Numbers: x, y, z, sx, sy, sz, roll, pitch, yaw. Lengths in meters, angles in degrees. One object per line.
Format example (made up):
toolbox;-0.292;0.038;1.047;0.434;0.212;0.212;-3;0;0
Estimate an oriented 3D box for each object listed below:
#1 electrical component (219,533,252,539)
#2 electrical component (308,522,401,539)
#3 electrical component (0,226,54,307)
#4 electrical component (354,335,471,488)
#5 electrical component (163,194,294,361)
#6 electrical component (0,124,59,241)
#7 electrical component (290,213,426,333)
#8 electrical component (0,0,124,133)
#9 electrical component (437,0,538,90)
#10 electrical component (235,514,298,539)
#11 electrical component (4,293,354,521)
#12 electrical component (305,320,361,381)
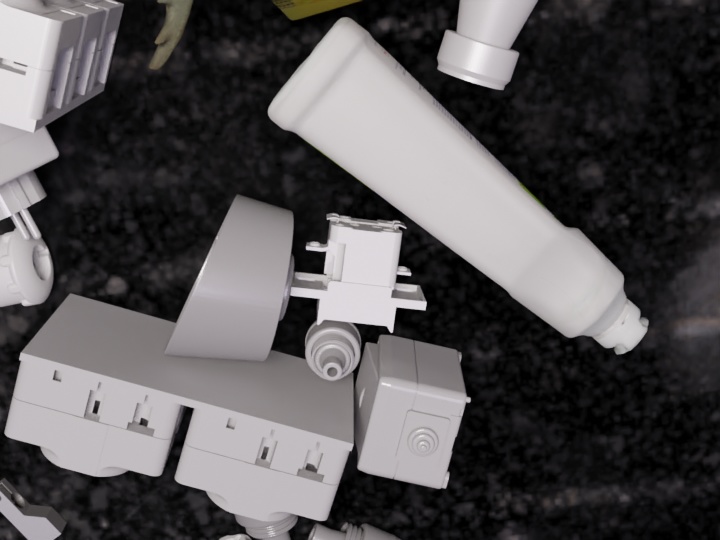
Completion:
electrical component;-0.079;0.209;0.715;0.035;0.035;0.061;-14;108;4
electrical component;-0.004;0.186;0.705;0.062;0.043;0.043;25;104;-6
electrical component;-0.221;0.001;0.650;0.062;0.048;0.048;-11;106;10
electrical component;0.027;0.085;0.648;0.061;0.096;0.061;13;106;-3
electrical component;-0.073;0.006;0.624;0.064;0.099;0.099;11;106;-10
electrical component;-0.203;-0.050;0.609;0.047;0.083;0.075;-34;108;-31
electrical component;0.000;0.000;0.650;0.081;0.042;0.063;7;104;-5
electrical component;-0.185;-0.125;0.556;0.089;0.150;0.061;16;106;-5
electrical component;0.071;-0.135;0.611;0.045;0.045;0.055;16;106;-5
electrical component;-0.060;0.154;0.695;0.043;0.043;0.062;-13;108;3
electrical component;-0.102;0.083;0.641;0.186;0.105;0.060;16;106;-5
electrical component;-0.017;0.051;0.655;0.035;0.061;0.035;0;106;-1
